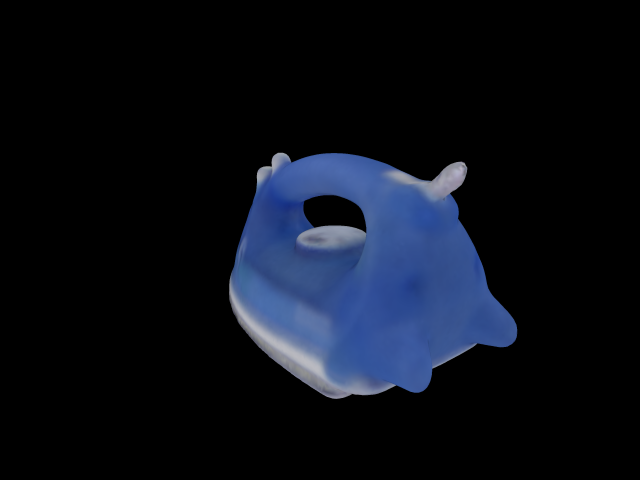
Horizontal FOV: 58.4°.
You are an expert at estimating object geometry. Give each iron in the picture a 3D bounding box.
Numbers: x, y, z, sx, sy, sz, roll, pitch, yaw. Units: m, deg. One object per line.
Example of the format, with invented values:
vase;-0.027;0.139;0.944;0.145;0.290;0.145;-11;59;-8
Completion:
iron;0.004;0.001;0.400;0.119;0.141;0.257;-14;22;-37
